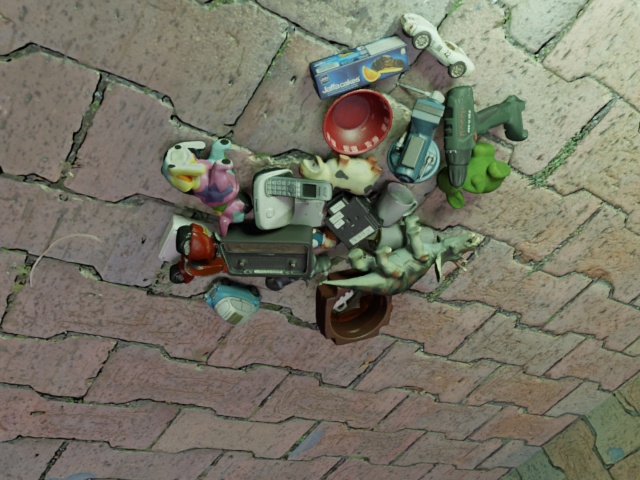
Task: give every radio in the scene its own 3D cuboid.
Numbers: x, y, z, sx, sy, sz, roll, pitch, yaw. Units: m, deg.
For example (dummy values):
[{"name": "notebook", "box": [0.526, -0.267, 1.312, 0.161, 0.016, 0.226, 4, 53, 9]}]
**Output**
[{"name": "radio", "box": [-0.131, 0.028, 1.345, 0.230, 0.073, 0.131, 2, 133, 5]}]

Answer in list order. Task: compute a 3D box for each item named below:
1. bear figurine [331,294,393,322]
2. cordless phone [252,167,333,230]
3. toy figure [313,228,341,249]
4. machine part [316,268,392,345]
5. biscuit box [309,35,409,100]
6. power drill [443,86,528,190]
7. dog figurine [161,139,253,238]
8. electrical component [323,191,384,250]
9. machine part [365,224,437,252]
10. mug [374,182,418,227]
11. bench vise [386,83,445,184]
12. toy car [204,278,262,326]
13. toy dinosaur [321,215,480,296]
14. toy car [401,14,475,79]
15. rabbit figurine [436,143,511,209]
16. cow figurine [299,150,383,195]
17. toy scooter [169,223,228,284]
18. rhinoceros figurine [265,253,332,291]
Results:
[{"name": "bear figurine", "box": [0.112, 0.215, 1.626, 0.196, 0.132, 0.120, -42, 134, -4]}, {"name": "cordless phone", "box": [-0.060, -0.090, 1.234, 0.184, 0.089, 0.146, 8, 121, 11]}, {"name": "toy figure", "box": [-0.004, -0.005, 1.413, 0.154, 0.057, 0.064, 4, 170, -23]}, {"name": "machine part", "box": [0.091, 0.178, 1.481, 0.201, 0.087, 0.201, -10, 119, -19]}, {"name": "biscuit box", "box": [0.081, -0.359, 1.118, 0.203, 0.059, 0.062, -19, 134, -1]}, {"name": "power drill", "box": [0.381, -0.249, 1.262, 0.207, 0.086, 0.231, -13, 102, -13]}, {"name": "dog figurine", "box": [-0.249, -0.106, 1.206, 0.192, 0.109, 0.219, -8, 135, -13]}, {"name": "electrical component", "box": [0.078, -0.059, 1.358, 0.115, 0.058, 0.134, -34, 104, 24]}, {"name": "machine part", "box": [0.223, -0.004, 1.473, 0.243, 0.079, 0.079, 4, 129, -23]}, {"name": "mug", "box": [0.192, -0.085, 1.396, 0.109, 0.081, 0.107, 4, 141, -32]}, {"name": "bench vise", "box": [0.224, -0.219, 1.238, 0.129, 0.223, 0.240, 9, 169, 8]}, {"name": "toy car", "box": [-0.233, 0.179, 1.468, 0.109, 0.103, 0.161, -44, 131, 19]}, {"name": "toy dinosaur", "box": [0.206, 0.072, 1.381, 0.405, 0.131, 0.192, -29, 109, -8]}, {"name": "toy car", "box": [0.245, -0.405, 1.123, 0.201, 0.074, 0.056, 24, 123, -34]}, {"name": "rabbit figurine", "box": [0.360, -0.160, 1.358, 0.170, 0.121, 0.159, -12, 153, -22]}, {"name": "cow figurine", "box": [0.039, -0.153, 1.278, 0.195, 0.086, 0.127, 9, 121, -27]}, {"name": "toy scooter", "box": [-0.276, 0.037, 1.264, 0.135, 0.075, 0.183, 4, 132, -21]}, {"name": "rhinoceros figurine", "box": [-0.061, 0.086, 1.461, 0.190, 0.073, 0.111, -21, 132, 1]}]
